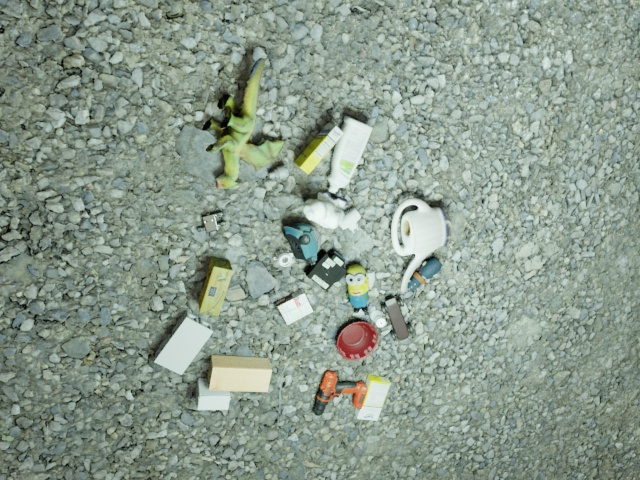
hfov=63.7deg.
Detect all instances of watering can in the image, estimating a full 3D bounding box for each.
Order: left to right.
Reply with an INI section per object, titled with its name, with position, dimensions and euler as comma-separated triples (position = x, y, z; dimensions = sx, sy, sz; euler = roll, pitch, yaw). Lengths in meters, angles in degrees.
[watering can]
position = 0.364, 0.008, 1.856
dimensions = 0.225, 0.105, 0.343
euler = -12, 109, -14

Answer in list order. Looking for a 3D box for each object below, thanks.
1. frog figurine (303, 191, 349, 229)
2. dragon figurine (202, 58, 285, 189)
[frog figurine]
position = 0.005, -0.085, 1.690
dimensions = 0.138, 0.162, 0.120
euler = 37, 129, 8
[dragon figurine]
position = -0.216, -0.332, 1.605
dimensions = 0.240, 0.124, 0.409
euler = 32, 97, -40
